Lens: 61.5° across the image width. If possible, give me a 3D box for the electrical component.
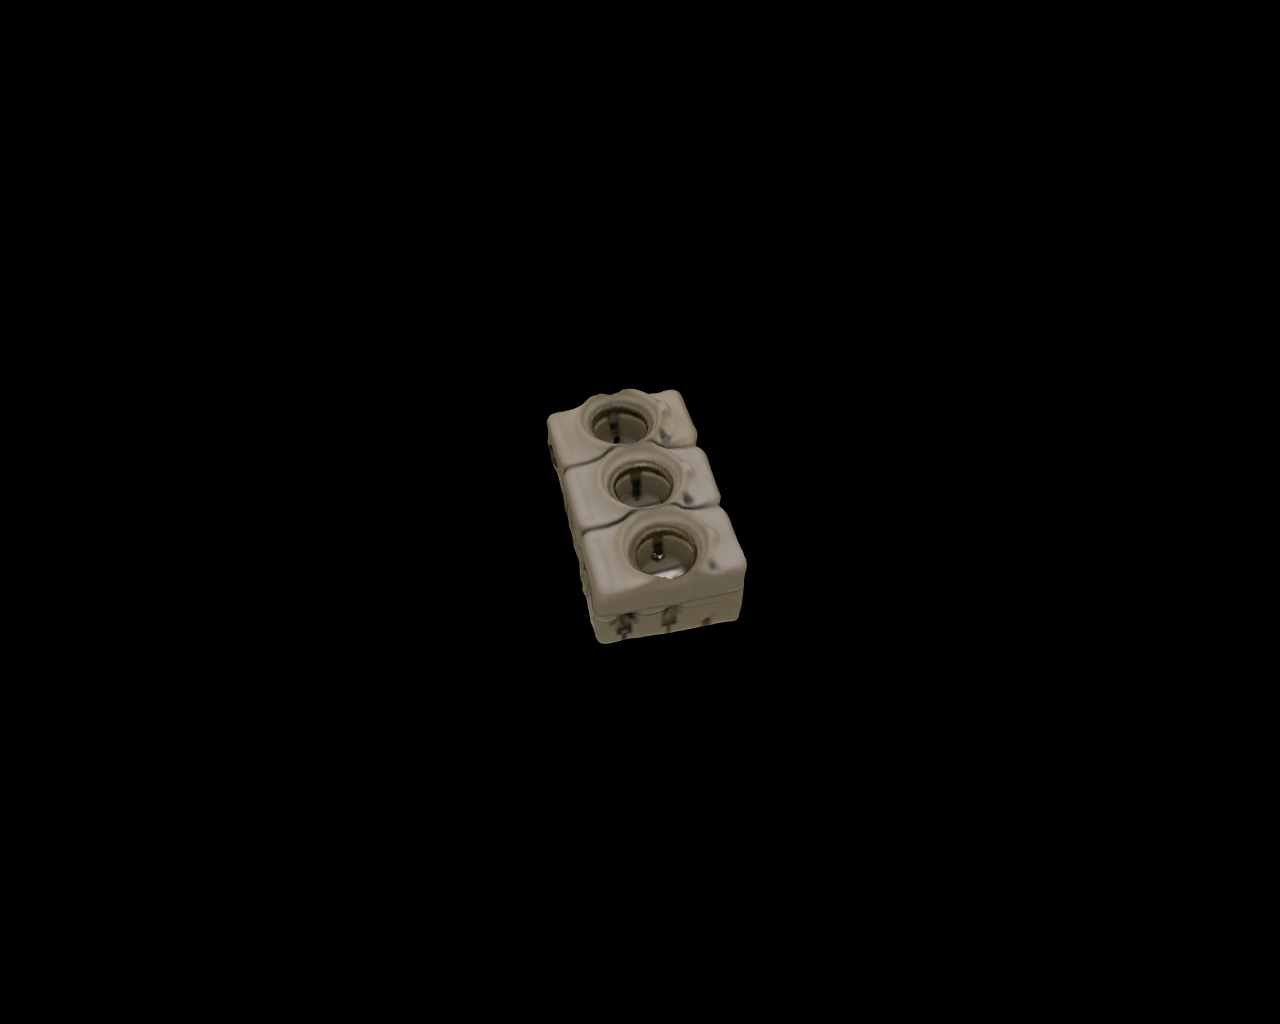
[{"bbox_3d":[0.001,-0.003,0.650,0.089,0.150,0.061,-11,-39,-9],"label":"electrical component"}]
